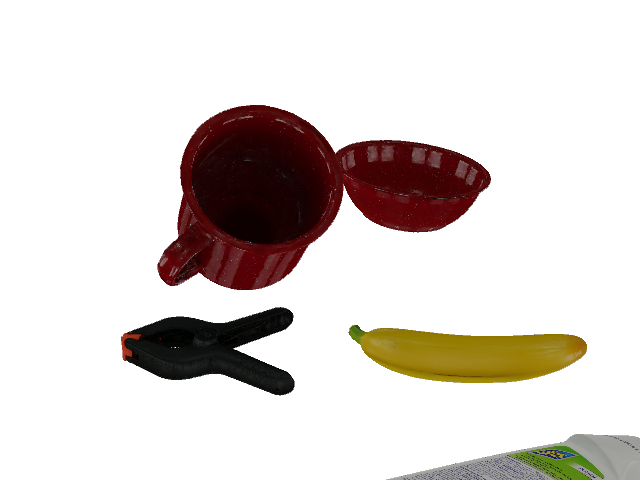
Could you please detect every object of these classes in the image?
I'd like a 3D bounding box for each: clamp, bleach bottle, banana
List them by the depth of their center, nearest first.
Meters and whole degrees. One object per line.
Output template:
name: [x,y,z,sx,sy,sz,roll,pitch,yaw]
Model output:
bleach bottle: [0.125,0.161,0.617,0.250,0.068,0.103,-8,20,-29]
banana: [0.119,0.088,0.865,0.198,0.037,0.069,5,28,6]
clamp: [-0.102,0.098,1.034,0.171,0.039,0.120,8,26,3]

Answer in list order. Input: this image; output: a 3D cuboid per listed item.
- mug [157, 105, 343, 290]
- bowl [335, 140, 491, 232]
mug: [-0.049,-0.013,0.628,0.117,0.093,0.082,-43,-7,-25]
bowl: [0.091,-0.051,1.095,0.162,0.055,0.162,5,24,-2]
